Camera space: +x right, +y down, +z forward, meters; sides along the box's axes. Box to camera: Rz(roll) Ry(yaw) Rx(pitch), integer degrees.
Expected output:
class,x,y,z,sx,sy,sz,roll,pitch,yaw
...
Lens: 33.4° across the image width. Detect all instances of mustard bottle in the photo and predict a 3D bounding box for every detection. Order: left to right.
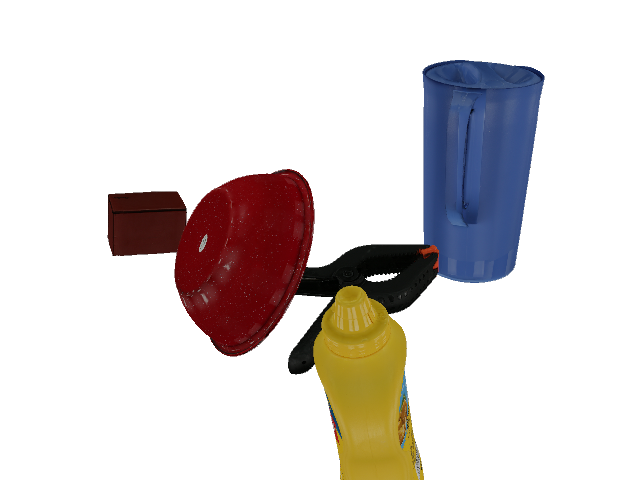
class,x,y,z,sx,sy,sz,roll,pitch,yaw
mustard bottle,0.031,0.103,0.685,0.058,0.191,0.096,-5,41,6

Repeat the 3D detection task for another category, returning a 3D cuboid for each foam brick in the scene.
class,x,y,z,sx,sy,sz,roll,pitch,yaw
foam brick,-0.185,-0.019,1.134,0.078,0.051,0.053,-3,24,-16

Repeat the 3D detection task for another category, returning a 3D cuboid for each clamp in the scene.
class,x,y,z,sx,sy,sz,roll,pitch,yaw
clamp,0.027,0.054,1.029,0.209,0.036,0.165,-13,37,-15

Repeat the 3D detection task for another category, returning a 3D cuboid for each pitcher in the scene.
class,x,y,z,sx,sy,sz,roll,pitch,yaw
pitcher,0.174,-0.076,1.211,0.149,0.243,0.145,-9,24,-23

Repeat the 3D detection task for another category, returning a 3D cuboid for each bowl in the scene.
class,x,y,z,sx,sy,sz,roll,pitch,yaw
bowl,-0.072,0.009,0.860,0.055,0.162,0.162,21,-11,-29
